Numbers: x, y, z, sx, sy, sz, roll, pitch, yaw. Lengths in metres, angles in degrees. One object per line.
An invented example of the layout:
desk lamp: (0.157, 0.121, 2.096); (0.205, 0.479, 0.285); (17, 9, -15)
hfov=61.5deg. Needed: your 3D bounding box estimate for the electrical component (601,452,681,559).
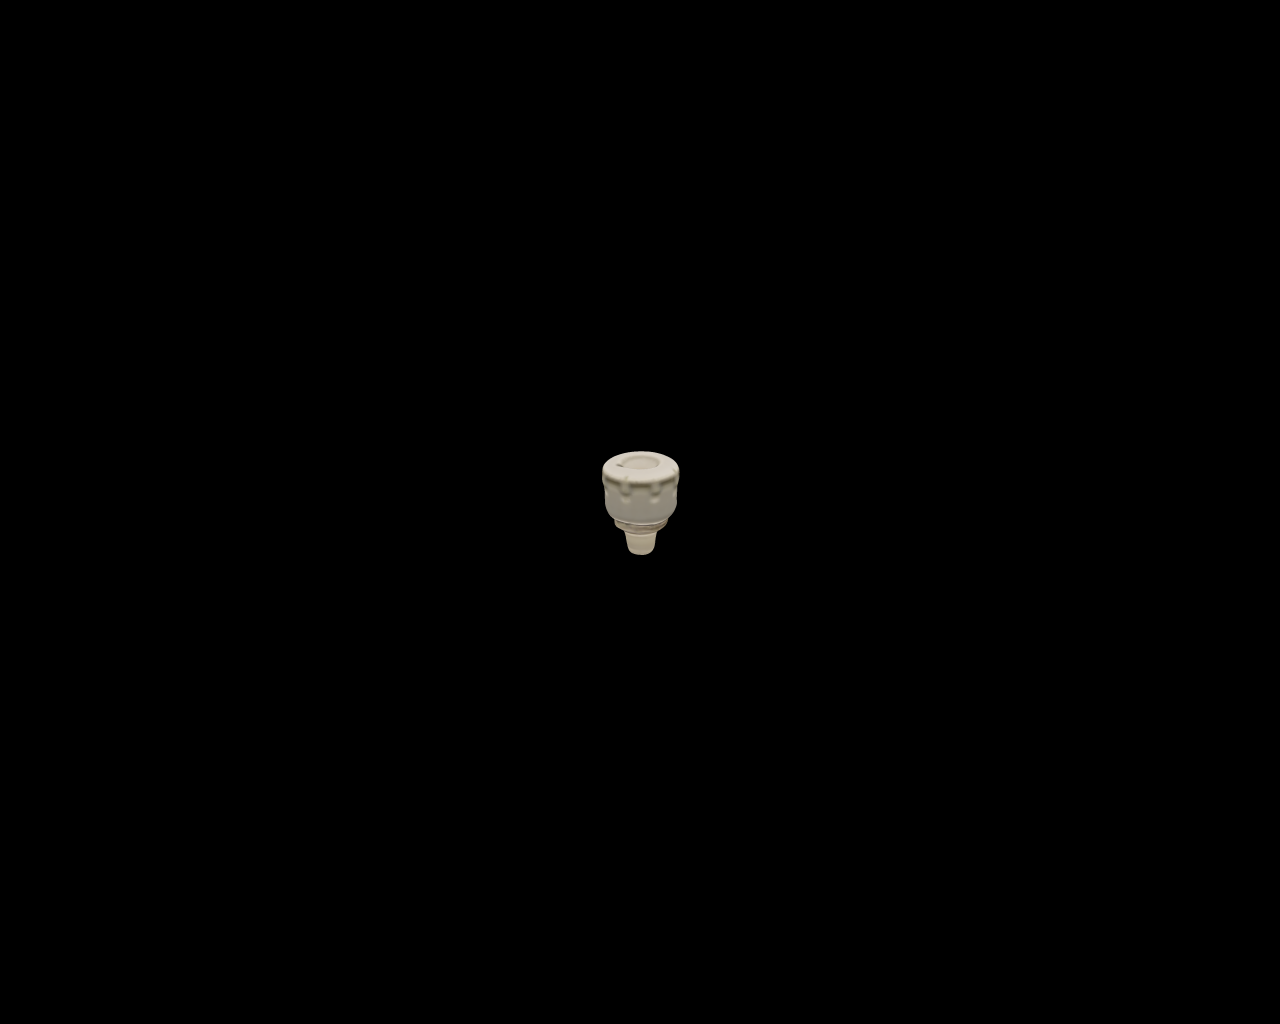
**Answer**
electrical component: (0.001, -0.003, 0.650); (0.048, 0.062, 0.048); (0, 24, 0)
